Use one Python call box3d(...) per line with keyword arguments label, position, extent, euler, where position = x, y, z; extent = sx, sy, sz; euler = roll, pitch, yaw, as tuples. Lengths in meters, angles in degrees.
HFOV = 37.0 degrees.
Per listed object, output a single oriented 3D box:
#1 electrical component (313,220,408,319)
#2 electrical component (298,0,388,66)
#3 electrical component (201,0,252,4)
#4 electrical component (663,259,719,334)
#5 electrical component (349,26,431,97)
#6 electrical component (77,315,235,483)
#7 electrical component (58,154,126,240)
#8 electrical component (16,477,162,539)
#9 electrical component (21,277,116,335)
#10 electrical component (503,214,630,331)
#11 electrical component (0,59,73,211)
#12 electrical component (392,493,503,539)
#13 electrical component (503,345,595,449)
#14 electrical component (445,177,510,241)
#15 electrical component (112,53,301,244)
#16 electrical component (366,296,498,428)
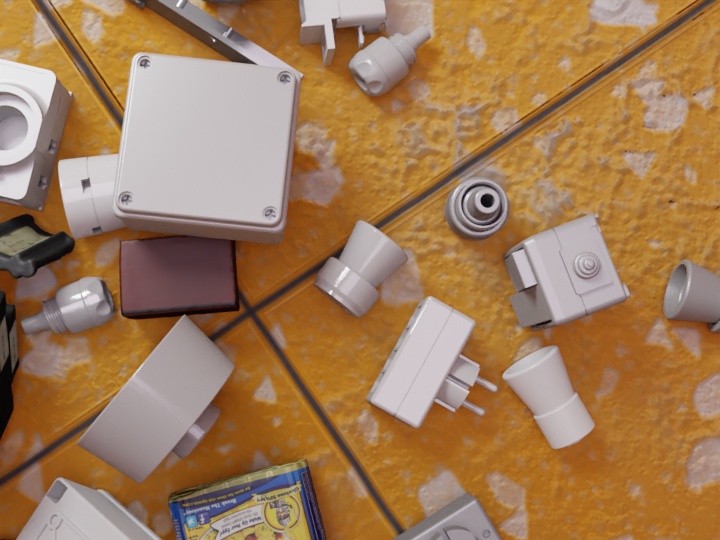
box3d(label="electrical component", position=(0.000, 0.000, 0.750), extent=(0.045, 0.045, 0.055), euler=(38, 84, 1))
box3d(label="electrical component", position=(-0.015, -0.192, 0.770), extent=(0.064, 0.042, 0.081), euler=(-7, 85, -8))
box3d(label="electrical component", position=(-0.091, -0.221, 0.743), extent=(0.050, 0.089, 0.055), euler=(-6, 85, -3))
box3d(label="electrical component", position=(0.250, 0.021, 0.762), extent=(0.055, 0.045, 0.045), euler=(16, 84, -2))
box3d(label="electrical component", position=(0.024, -0.153, 0.771), extent=(0.061, 0.035, 0.035), euler=(-38, 88, -8))
box3d(label="electrical component", position=(-0.127, 0.090, 0.705), extent=(0.060, 0.108, 0.108), euler=(40, 84, -5))
box3d(label="electrical component", position=(-0.178, -0.052, 0.741), extent=(0.047, 0.055, 0.055), euler=(-11, 85, -8))
box3d(label="electrical component", position=(-0.178, 0.208, 0.689), extent=(0.109, 0.056, 0.108), euler=(27, 82, 38))
box3d(label="electrical component", position=(-0.202, 0.029, 0.741), extent=(0.061, 0.035, 0.035), euler=(-21, 86, -3))
box3d(label="electrical component", position=(0.136, 0.004, 0.731), extent=(0.061, 0.096, 0.061), euler=(-20, 85, -5))
box3d(label="electrical component", position=(-0.286, -0.103, 0.735), extent=(0.150, 0.061, 0.089), euler=(13, 84, -2))
box3d(label="electrical component", position=(0.063, 0.189, 0.718), extent=(0.066, 0.076, 0.047), euler=(-31, 87, -6))
box3d(label="electrical component", position=(0.135, 0.091, 0.751), extent=(0.044, 0.044, 0.065), euler=(-31, 91, -6))
box3d(label="electrical component", position=(0.083, -0.044, 0.750), extent=(0.043, 0.062, 0.043), euler=(0, 85, -4))
box3d(label="electrical component", position=(-0.097, -0.077, 0.698), extent=(0.109, 0.056, 0.108), euler=(6, 80, -3))
box3d(label="electrical component", position=(0.058, 0.073, 0.745), extent=(0.076, 0.047, 0.083), euler=(30, 83, -1))
